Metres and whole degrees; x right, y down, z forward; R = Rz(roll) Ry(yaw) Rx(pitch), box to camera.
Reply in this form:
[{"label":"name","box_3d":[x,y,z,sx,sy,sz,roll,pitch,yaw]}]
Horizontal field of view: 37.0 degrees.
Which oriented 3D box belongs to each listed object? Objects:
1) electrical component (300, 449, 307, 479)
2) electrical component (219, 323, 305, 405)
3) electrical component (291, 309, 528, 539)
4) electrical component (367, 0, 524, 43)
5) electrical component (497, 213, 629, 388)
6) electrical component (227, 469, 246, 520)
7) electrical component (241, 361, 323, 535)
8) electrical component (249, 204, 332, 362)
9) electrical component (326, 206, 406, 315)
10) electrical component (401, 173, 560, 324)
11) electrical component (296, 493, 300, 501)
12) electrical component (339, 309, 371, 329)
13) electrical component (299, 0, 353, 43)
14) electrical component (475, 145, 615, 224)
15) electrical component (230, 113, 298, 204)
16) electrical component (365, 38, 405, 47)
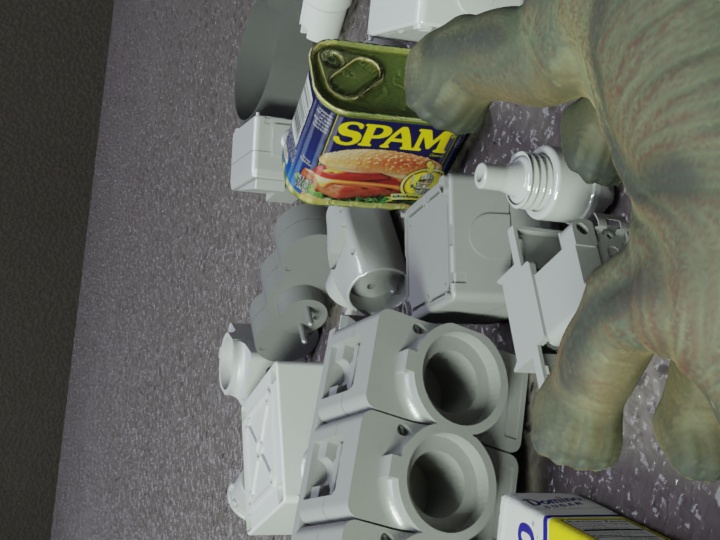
[{"label":"electrical component","box_3d":[-0.008,0.134,0.718,0.062,0.048,0.048,-16,71,61]},{"label":"electrical component","box_3d":[-0.089,0.082,0.931,0.089,0.056,0.050,-141,58,-66]},{"label":"electrical component","box_3d":[0.025,0.105,0.515,0.062,0.089,0.150,-28,47,56]},{"label":"electrical component","box_3d":[0.046,-0.158,0.604,0.096,0.062,0.061,-160,75,-69]},{"label":"electrical component","box_3d":[0.096,0.012,0.462,0.063,0.042,0.081,129,140,-52]},{"label":"electrical component","box_3d":[-0.082,0.181,0.910,0.062,0.048,0.048,-57,34,41]},{"label":"electrical component","box_3d":[-0.050,0.136,0.811,0.108,0.056,0.108,128,142,-57]},{"label":"electrical component","box_3d":[-0.047,0.024,0.833,0.073,0.052,0.138,-107,29,-45]},{"label":"electrical component","box_3d":[0.000,0.000,0.723,0.077,0.043,0.079,-105,28,-43]},{"label":"electrical component","box_3d":[0.059,-0.007,0.547,0.096,0.061,0.061,141,129,-73]},{"label":"electrical component","box_3d":[0.013,0.129,0.582,0.061,0.096,0.061,129,137,-57]},{"label":"electrical component","box_3d":[0.022,0.052,0.621,0.081,0.064,0.042,-147,63,-68]},{"label":"electrical component","box_3d":[-0.028,-0.209,0.853,0.046,0.040,0.040,109,156,-50]},{"label":"electrical component","box_3d":[0.081,-0.039,0.481,0.035,0.061,0.035,-176,90,-70]},{"label":"electrical component","box_3d":[-0.068,-0.092,0.903,0.096,0.062,0.061,169,104,-70]},{"label":"electrical component","box_3d":[0.020,-0.121,0.691,0.055,0.045,0.045,-122,41,-58]}]
